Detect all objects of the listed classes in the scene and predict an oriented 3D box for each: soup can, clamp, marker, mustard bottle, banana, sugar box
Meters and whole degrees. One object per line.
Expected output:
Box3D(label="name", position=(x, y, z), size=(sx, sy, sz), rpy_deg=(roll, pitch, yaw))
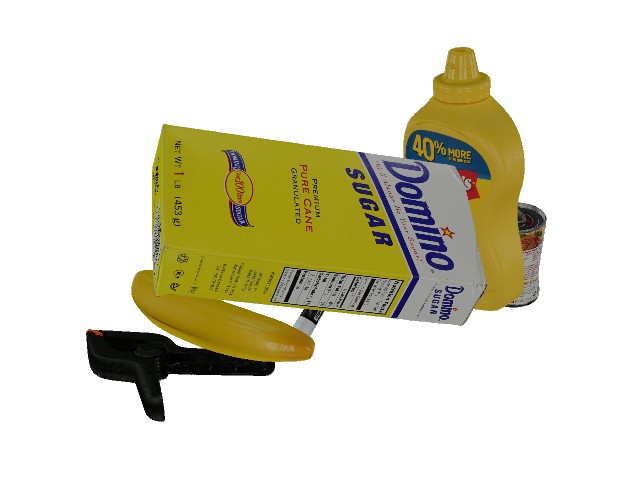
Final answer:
Box3D(label="soup can", position=(0.219, 0.016, 1.215), size=(0.068, 0.102, 0.068), rpy_deg=(-2, 30, 1))
Box3D(label="clamp", position=(-0.175, 0.129, 1.089), size=(0.210, 0.036, 0.164), rpy_deg=(10, 17, 32))
Box3D(label="marker", position=(0.010, 0.040, 1.022), size=(0.020, 0.121, 0.020), rpy_deg=(28, -18, 10))
Box3D(label="mustard bottle", position=(0.105, -0.048, 0.790), size=(0.058, 0.192, 0.096), rpy_deg=(-25, 32, -37))
Box3D(label="banana", position=(-0.090, 0.053, 0.809), size=(0.069, 0.037, 0.198), rpy_deg=(-13, 24, -38))
Box3D(label="sugar box", position=(-0.003, -0.008, 0.585), size=(0.176, 0.093, 0.048), rpy_deg=(4, -41, -14))
